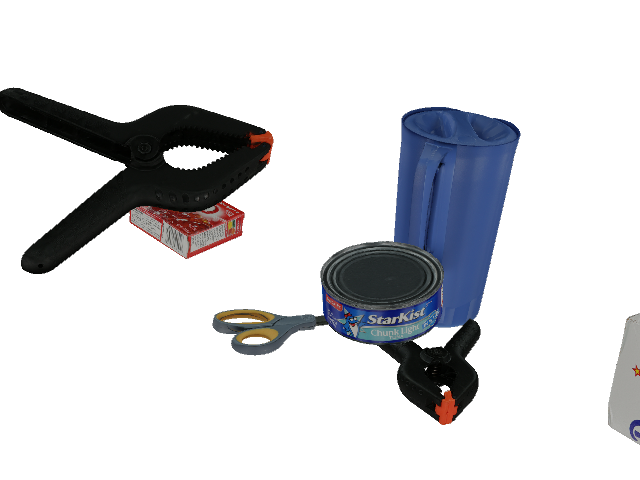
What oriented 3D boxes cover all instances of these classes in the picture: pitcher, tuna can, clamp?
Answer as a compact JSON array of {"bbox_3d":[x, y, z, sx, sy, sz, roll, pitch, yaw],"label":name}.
[{"bbox_3d":[0.142,-0.022,1.232,0.149,0.243,0.145,-4,26,-20],"label":"pitcher"},{"bbox_3d":[0.043,0.036,0.746,0.086,0.034,0.086,-3,30,1],"label":"tuna can"},{"bbox_3d":[-0.137,-0.050,0.807,0.209,0.164,0.036,-2,-32,-13],"label":"clamp"},{"bbox_3d":[0.122,0.123,1.069,0.120,0.039,0.171,-8,29,-9],"label":"clamp"}]

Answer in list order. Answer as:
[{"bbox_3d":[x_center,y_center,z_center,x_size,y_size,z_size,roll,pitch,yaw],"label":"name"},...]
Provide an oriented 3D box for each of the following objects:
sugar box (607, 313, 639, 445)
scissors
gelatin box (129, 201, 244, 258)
[{"bbox_3d":[0.279,0.123,0.718,0.048,0.093,0.176,-15,29,-37],"label":"sugar box"},{"bbox_3d":[-0.021,0.102,1.209,0.201,0.016,0.096,2,25,-8],"label":"scissors"},{"bbox_3d":[-0.130,-0.023,1.033,0.089,0.030,0.073,30,37,33],"label":"gelatin box"}]
